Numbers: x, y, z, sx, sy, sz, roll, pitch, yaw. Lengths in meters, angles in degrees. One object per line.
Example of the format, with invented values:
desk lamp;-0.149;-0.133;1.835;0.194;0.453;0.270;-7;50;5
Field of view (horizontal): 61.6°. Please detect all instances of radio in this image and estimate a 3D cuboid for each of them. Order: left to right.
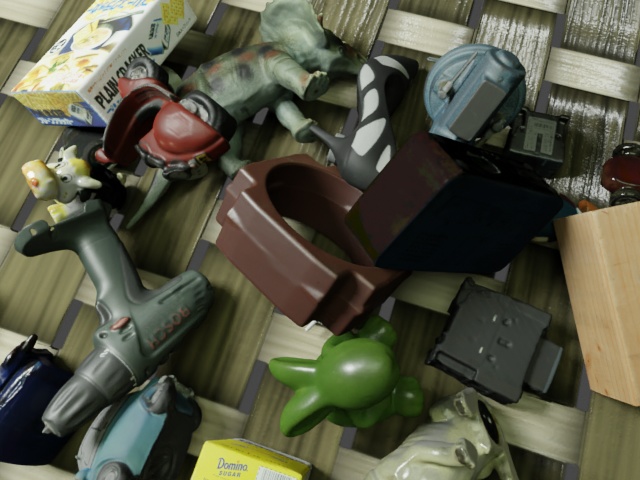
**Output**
radio;0.152;-0.031;0.582;0.229;0.131;0.073;4;43;-41

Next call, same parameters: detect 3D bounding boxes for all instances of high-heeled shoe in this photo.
high-heeled shoe;0.099;-0.156;0.691;0.145;0.086;0.249;36;60;22

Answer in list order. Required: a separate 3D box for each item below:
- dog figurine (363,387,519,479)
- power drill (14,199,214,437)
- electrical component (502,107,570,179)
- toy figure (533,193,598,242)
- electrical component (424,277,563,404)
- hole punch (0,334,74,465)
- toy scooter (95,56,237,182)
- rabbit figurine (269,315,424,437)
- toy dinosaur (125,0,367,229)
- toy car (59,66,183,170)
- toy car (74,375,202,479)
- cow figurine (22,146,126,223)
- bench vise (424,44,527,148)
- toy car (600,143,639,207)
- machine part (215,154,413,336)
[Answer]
dog figurine;0.100;0.250;0.580;0.191;0.172;0.121;-30;84;25
power drill;-0.246;0.067;0.596;0.207;0.086;0.232;49;50;7
electrical component;0.280;-0.112;0.713;0.075;0.047;0.119;17;71;9
toy figure;0.313;-0.026;0.676;0.155;0.064;0.058;12;34;1
electrical component;0.207;0.123;0.629;0.134;0.058;0.115;25;75;10
hole punch;-0.322;0.187;0.598;0.092;0.115;0.142;35;75;4
toy scooter;-0.190;-0.124;0.621;0.184;0.075;0.135;35;87;25
rabbit figurine;0.028;0.139;0.569;0.159;0.170;0.121;-12;70;-3
toy dinosaur;-0.116;-0.188;0.722;0.405;0.131;0.192;-28;59;-3
toy car;-0.273;-0.164;0.742;0.074;0.056;0.202;33;75;31
toy car;-0.207;0.225;0.586;0.103;0.109;0.161;6;61;22
cow figurine;-0.287;-0.063;0.651;0.098;0.167;0.068;-30;86;-13
bench vise;0.179;-0.158;0.686;0.129;0.223;0.241;20;43;4
toy car;0.466;-0.066;0.687;0.202;0.053;0.089;11;61;10
machine part;-0.001;-0.002;0.610;0.201;0.201;0.087;41;121;15
